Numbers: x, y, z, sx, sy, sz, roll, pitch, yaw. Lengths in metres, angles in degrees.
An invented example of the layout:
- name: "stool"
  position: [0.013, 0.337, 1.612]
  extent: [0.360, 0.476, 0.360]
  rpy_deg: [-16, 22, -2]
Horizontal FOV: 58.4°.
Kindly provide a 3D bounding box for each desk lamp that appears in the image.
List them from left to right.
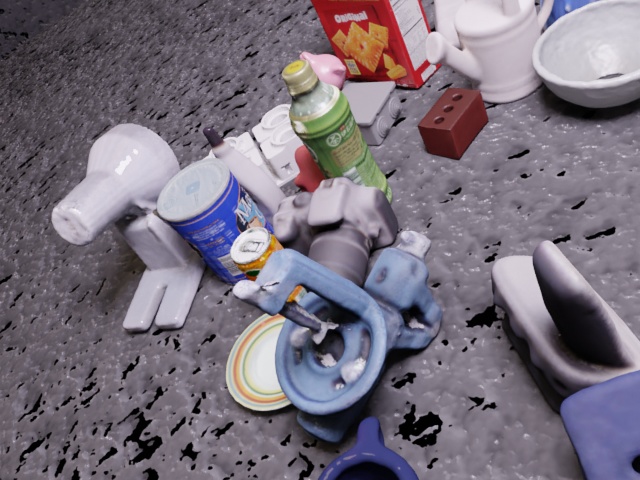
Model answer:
- name: "desk lamp"
  position: [-0.244, -0.018, 0.763]
  extent: [0.117, 0.214, 0.203]
  rpy_deg: [-10, 47, 24]

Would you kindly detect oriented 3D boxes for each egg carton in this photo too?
- name: "egg carton"
  position: [0.229, -0.344, 0.879]
  extent: [0.107, 0.070, 0.150]
  rpy_deg: [-15, 45, 20]

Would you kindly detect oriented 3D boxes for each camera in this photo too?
- name: "camera"
  position: [0.006, 0.002, 0.672]
  extent: [0.142, 0.101, 0.137]
  rpy_deg: [-8, 48, 26]

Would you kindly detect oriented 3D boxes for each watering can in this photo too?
- name: "watering can"
  position: [0.218, -0.275, 0.728]
  extent: [0.100, 0.195, 0.173]
  rpy_deg: [25, 68, 44]

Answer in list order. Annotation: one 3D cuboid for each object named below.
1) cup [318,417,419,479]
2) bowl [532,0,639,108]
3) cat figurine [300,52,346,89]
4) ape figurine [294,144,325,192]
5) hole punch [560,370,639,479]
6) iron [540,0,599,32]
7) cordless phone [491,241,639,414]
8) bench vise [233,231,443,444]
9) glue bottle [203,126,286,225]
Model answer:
- name: "cup"
  position: [0.049, 0.211, 0.454]
  extent: [0.091, 0.095, 0.117]
  rpy_deg: [-14, 46, 21]
- name: "bowl"
  position: [0.343, -0.210, 0.679]
  extent: [0.167, 0.075, 0.167]
  rpy_deg: [-17, 44, 18]
- name: "cat figurine"
  position: [0.004, -0.257, 0.903]
  extent: [0.067, 0.118, 0.127]
  rpy_deg: [-35, 42, -2]
- name: "ape figurine"
  position: [-0.003, -0.093, 0.773]
  extent: [0.077, 0.092, 0.076]
  rpy_deg: [-12, 46, 23]
- name: "hole punch"
  position: [0.237, 0.150, 0.397]
  extent: [0.108, 0.091, 0.101]
  rpy_deg: [-23, 43, 12]
- name: "iron"
  position: [0.351, -0.376, 0.779]
  extent: [0.118, 0.142, 0.258]
  rpy_deg: [1, 52, 32]
- name: "cordless phone"
  position: [0.190, 0.042, 0.457]
  extent: [0.094, 0.186, 0.147]
  rpy_deg: [-30, 42, 4]
- name: "bench vise"
  position: [0.015, 0.057, 0.526]
  extent: [0.121, 0.220, 0.207]
  rpy_deg: [4, 54, 35]
- name: "glue bottle"
  position: [-0.107, -0.086, 0.770]
  extent: [0.077, 0.174, 0.037]
  rpy_deg: [2, 53, 33]
